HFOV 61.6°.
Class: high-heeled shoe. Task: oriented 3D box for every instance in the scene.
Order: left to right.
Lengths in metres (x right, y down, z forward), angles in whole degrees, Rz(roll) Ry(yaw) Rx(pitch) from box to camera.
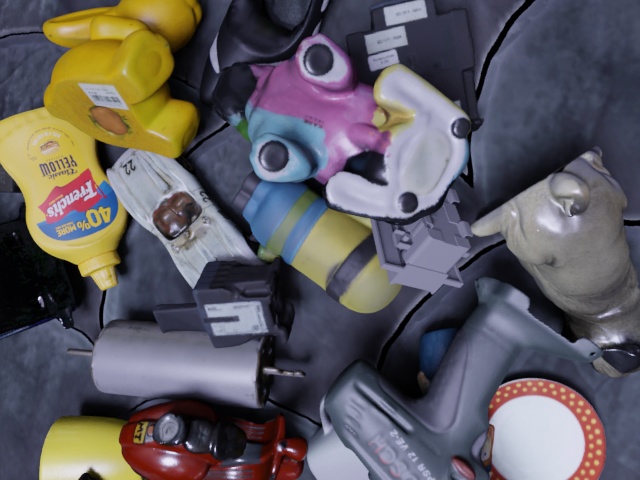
[{"bbox_3d":[-0.041,-0.227,0.479,0.086,0.145,0.248,40,96,5],"label":"high-heeled shoe"}]

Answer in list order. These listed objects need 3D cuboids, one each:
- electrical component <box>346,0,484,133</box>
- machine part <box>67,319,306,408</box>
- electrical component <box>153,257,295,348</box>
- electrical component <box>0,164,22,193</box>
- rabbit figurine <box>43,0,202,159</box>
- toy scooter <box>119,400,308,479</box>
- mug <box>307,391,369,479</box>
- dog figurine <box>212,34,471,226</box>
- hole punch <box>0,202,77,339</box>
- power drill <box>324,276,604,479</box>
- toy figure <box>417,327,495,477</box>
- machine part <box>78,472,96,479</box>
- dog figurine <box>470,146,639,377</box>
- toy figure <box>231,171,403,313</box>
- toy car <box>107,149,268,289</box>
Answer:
[{"bbox_3d":[0.087,-0.160,0.509,0.115,0.058,0.134,-8,92,6],"label":"electrical component"},{"bbox_3d":[-0.135,0.124,0.545,0.243,0.079,0.079,3,93,7],"label":"machine part"},{"bbox_3d":[-0.088,0.061,0.501,0.119,0.048,0.074,-7,121,13],"label":"electrical component"},{"bbox_3d":[-0.349,-0.084,0.591,0.094,0.021,0.063,2,93,8],"label":"electrical component"},{"bbox_3d":[-0.178,-0.178,0.522,0.163,0.121,0.173,7,65,26],"label":"rabbit figurine"},{"bbox_3d":[-0.084,0.189,0.492,0.184,0.135,0.075,20,58,-21],"label":"toy scooter"},{"bbox_3d":[0.036,0.192,0.521,0.107,0.081,0.109,-31,106,14],"label":"mug"},{"bbox_3d":[0.003,-0.095,0.458,0.191,0.219,0.108,19,98,-15],"label":"dog figurine"},{"bbox_3d":[-0.330,0.045,0.570,0.116,0.092,0.142,-19,84,-30],"label":"hole punch"},{"bbox_3d":[0.135,0.151,0.443,0.232,0.086,0.207,39,90,9],"label":"power drill"},{"bbox_3d":[0.128,0.162,0.504,0.064,0.057,0.154,-11,73,11],"label":"toy figure"},{"bbox_3d":[-0.203,0.294,0.514,0.084,0.039,0.139,-42,93,1],"label":"machine part"},{"bbox_3d":[0.230,0.032,0.447,0.121,0.172,0.190,-35,81,19],"label":"dog figurine"},{"bbox_3d":[-0.003,0.001,0.513,0.180,0.089,0.082,33,137,1],"label":"toy figure"},{"bbox_3d":[-0.132,-0.015,0.547,0.073,0.056,0.202,-41,87,8],"label":"toy car"}]
